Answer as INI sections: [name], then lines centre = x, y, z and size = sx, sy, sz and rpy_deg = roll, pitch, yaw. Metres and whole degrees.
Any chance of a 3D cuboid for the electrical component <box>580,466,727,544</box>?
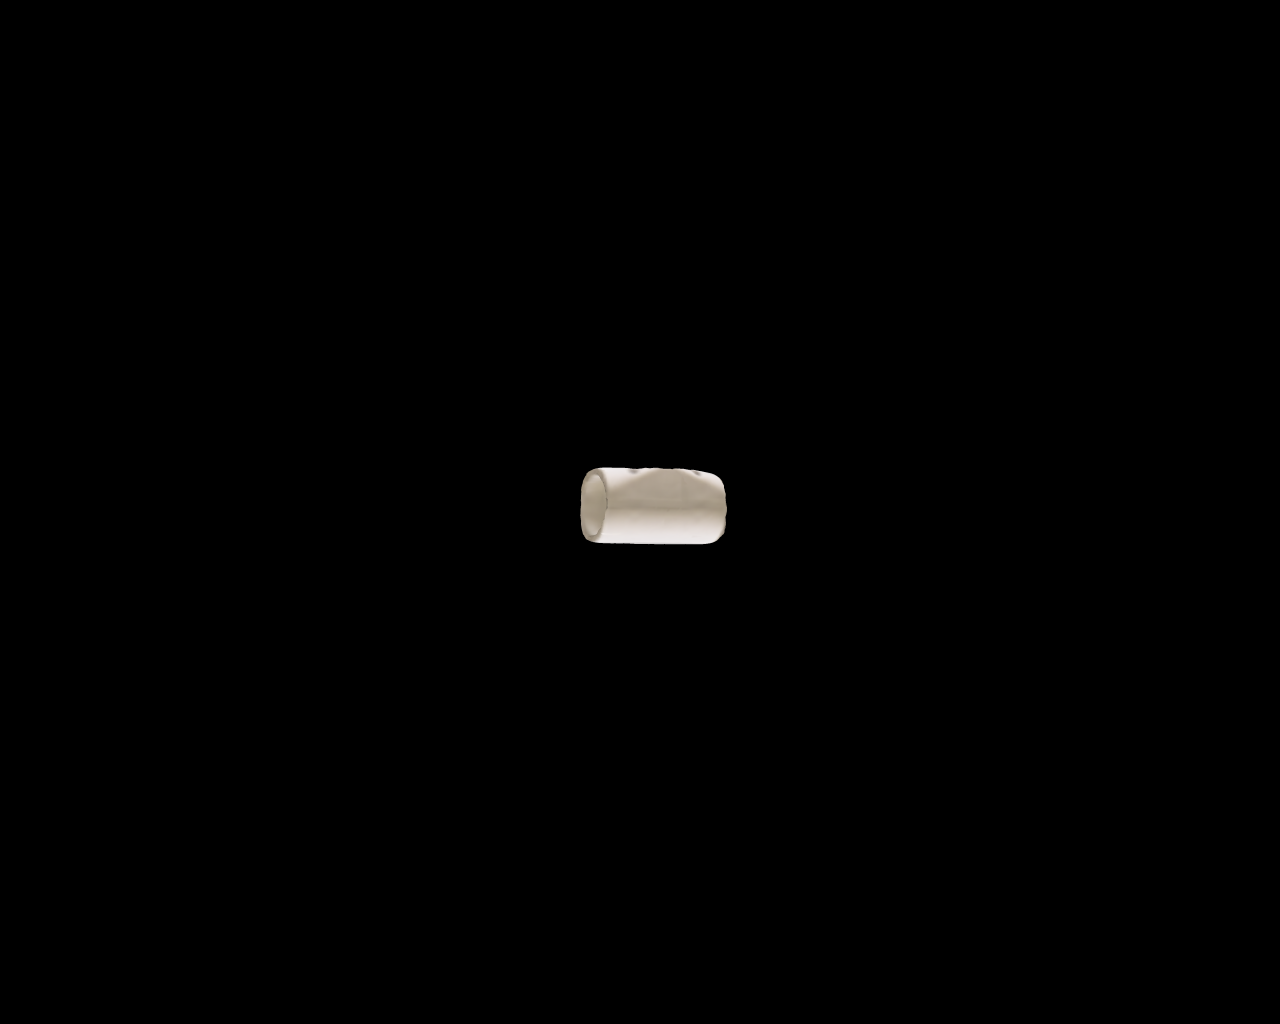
[electrical component]
centre = 0.001, -0.003, 0.650
size = 0.077, 0.044, 0.079
rpy_deg = 1, -3, -23
